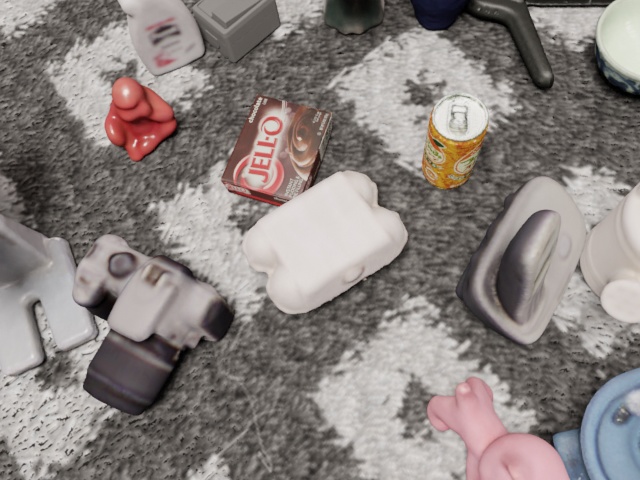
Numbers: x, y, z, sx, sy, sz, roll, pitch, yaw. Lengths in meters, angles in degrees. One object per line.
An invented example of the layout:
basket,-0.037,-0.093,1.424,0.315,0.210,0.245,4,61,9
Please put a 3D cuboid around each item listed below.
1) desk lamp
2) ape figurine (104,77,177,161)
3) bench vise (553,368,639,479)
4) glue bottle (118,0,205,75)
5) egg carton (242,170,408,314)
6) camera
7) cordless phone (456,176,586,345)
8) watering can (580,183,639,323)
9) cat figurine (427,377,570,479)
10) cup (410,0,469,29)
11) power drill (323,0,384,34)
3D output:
desk lamp,-0.314,-0.003,0.517,0.118,0.214,0.203,-27,69,-5
ape figurine,-0.201,-0.141,0.625,0.077,0.092,0.076,-1,69,5
bench vise,0.290,0.132,0.412,0.207,0.220,0.121,-28,69,-6
glue bottle,-0.183,-0.254,0.623,0.078,0.173,0.037,-29,69,-6
egg carton,0.005,0.002,0.566,0.150,0.069,0.107,-33,70,-8
camera,-0.176,0.081,0.534,0.143,0.101,0.137,24,73,13
cordless phone,0.188,0.001,0.489,0.094,0.185,0.148,26,74,14
watering can,0.297,-0.002,0.476,0.100,0.194,0.173,18,72,12
cat figurine,0.147,0.170,0.465,0.067,0.118,0.127,-31,70,-7
cup,0.148,-0.296,0.654,0.118,0.095,0.091,-27,69,-6
power drill,0.034,-0.343,0.620,0.075,0.208,0.229,0,69,5
